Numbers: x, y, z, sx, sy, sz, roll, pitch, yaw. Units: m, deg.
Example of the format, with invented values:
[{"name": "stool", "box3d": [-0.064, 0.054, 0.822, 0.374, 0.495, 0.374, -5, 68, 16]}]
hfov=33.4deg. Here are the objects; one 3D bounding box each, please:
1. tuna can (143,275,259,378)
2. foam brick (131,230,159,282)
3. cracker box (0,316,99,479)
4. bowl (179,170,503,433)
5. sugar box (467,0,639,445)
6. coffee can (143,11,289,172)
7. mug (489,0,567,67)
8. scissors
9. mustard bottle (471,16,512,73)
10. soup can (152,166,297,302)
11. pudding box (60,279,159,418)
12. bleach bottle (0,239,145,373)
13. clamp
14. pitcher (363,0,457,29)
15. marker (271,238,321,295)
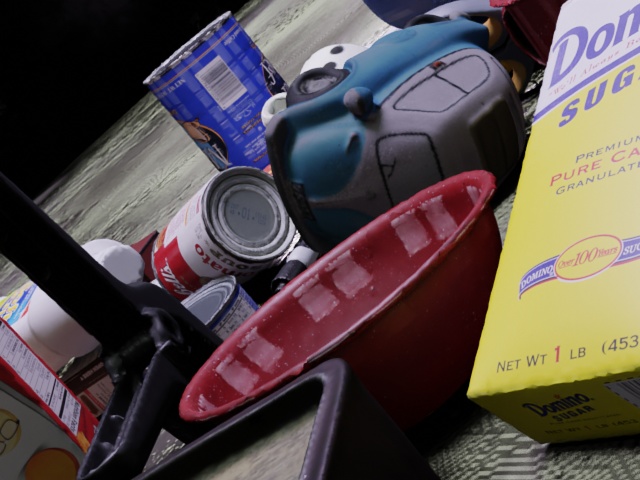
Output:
[{"name": "tuna can", "box3d": [-0.075, 0.063, 0.662, 0.086, 0.033, 0.086, -36, 16, 12]}, {"name": "foam brick", "box3d": [-0.151, 0.038, 0.868, 0.078, 0.053, 0.051, -31, 18, 31]}, {"name": "cracker box", "box3d": [-0.204, 0.106, 0.507, 0.164, 0.213, 0.072, -40, 14, -1]}, {"name": "bowl", "box3d": [0.021, 0.040, 0.444, 0.162, 0.055, 0.162, -37, 9, 6]}, {"name": "sugar box", "box3d": [0.111, -0.024, 0.356, 0.094, 0.048, 0.176, -21, 45, 50]}, {"name": "coffee can", "box3d": [-0.077, -0.122, 0.976, 0.103, 0.140, 0.103, -36, 16, 12]}, {"name": "mug", "box3d": [0.144, -0.120, 0.572, 0.093, 0.081, 0.117, -47, 17, -25]}, {"name": "scissors", "box3d": [0.143, -0.131, 0.638, 0.202, 0.096, 0.016, -18, 46, 21]}, {"name": "mustard bottle", "box3d": [0.109, -0.139, 0.749, 0.096, 0.058, 0.191, -12, 31, 50]}, {"name": "soup can", "box3d": [-0.065, -0.001, 0.715, 0.068, 0.068, 0.102, -50, 7, -33]}, {"name": "pudding box", "box3d": [-0.132, 0.071, 0.762, 0.090, 0.039, 0.113, -35, 14, 28]}, {"name": "bleach bottle", "box3d": [-0.182, 0.053, 0.731, 0.251, 0.068, 0.102, -32, 21, 49]}, {"name": "clamp", "box3d": [-0.091, 0.045, 0.508, 0.036, 0.165, 0.209, -36, -19, 8]}, {"name": "pitcher", "box3d": [0.133, -0.230, 0.666, 0.243, 0.145, 0.149, -19, -13, 35]}, {"name": "marker", "box3d": [-0.005, 0.001, 0.697, 0.020, 0.020, 0.121, -29, 19, 35]}]
